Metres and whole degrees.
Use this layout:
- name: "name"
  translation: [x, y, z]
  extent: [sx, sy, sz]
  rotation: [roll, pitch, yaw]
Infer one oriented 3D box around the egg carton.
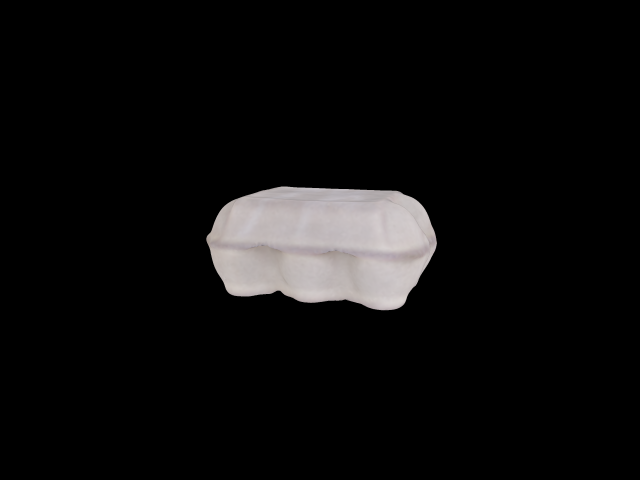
- name: "egg carton"
  translation: [0.004, 0.001, 0.400]
  extent: [0.150, 0.069, 0.107]
  rotation: [3, 11, 16]
